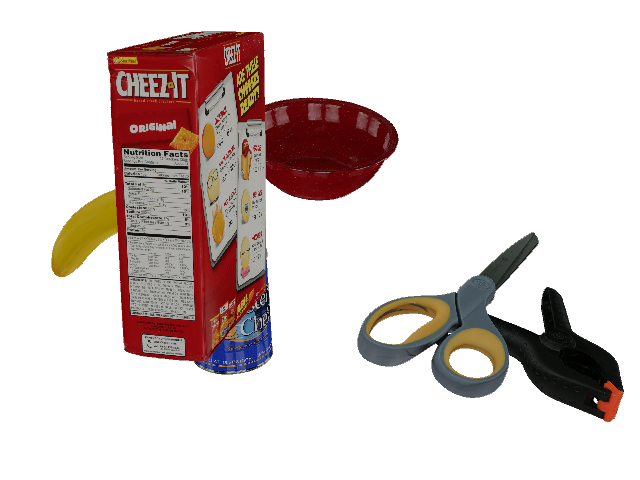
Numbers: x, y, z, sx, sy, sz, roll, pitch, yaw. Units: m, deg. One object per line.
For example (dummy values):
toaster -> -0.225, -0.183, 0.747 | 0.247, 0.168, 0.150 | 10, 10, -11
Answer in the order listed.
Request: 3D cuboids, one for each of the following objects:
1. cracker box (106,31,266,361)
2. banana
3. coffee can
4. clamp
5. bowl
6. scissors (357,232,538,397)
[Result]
cracker box -> -0.093, -0.040, 0.785 | 0.072, 0.214, 0.164 | 3, 16, 12
banana -> -0.188, -0.013, 0.993 | 0.198, 0.069, 0.037 | -14, 17, 28
coffee can -> -0.113, 0.079, 1.315 | 0.103, 0.140, 0.103 | -2, 25, 1
clamp -> 0.206, 0.092, 0.927 | 0.120, 0.039, 0.172 | -19, 40, -30
bowl -> -0.004, -0.087, 1.085 | 0.162, 0.055, 0.162 | 3, 33, -2
scissors -> 0.109, 0.044, 0.665 | 0.201, 0.016, 0.096 | -20, 43, -39
